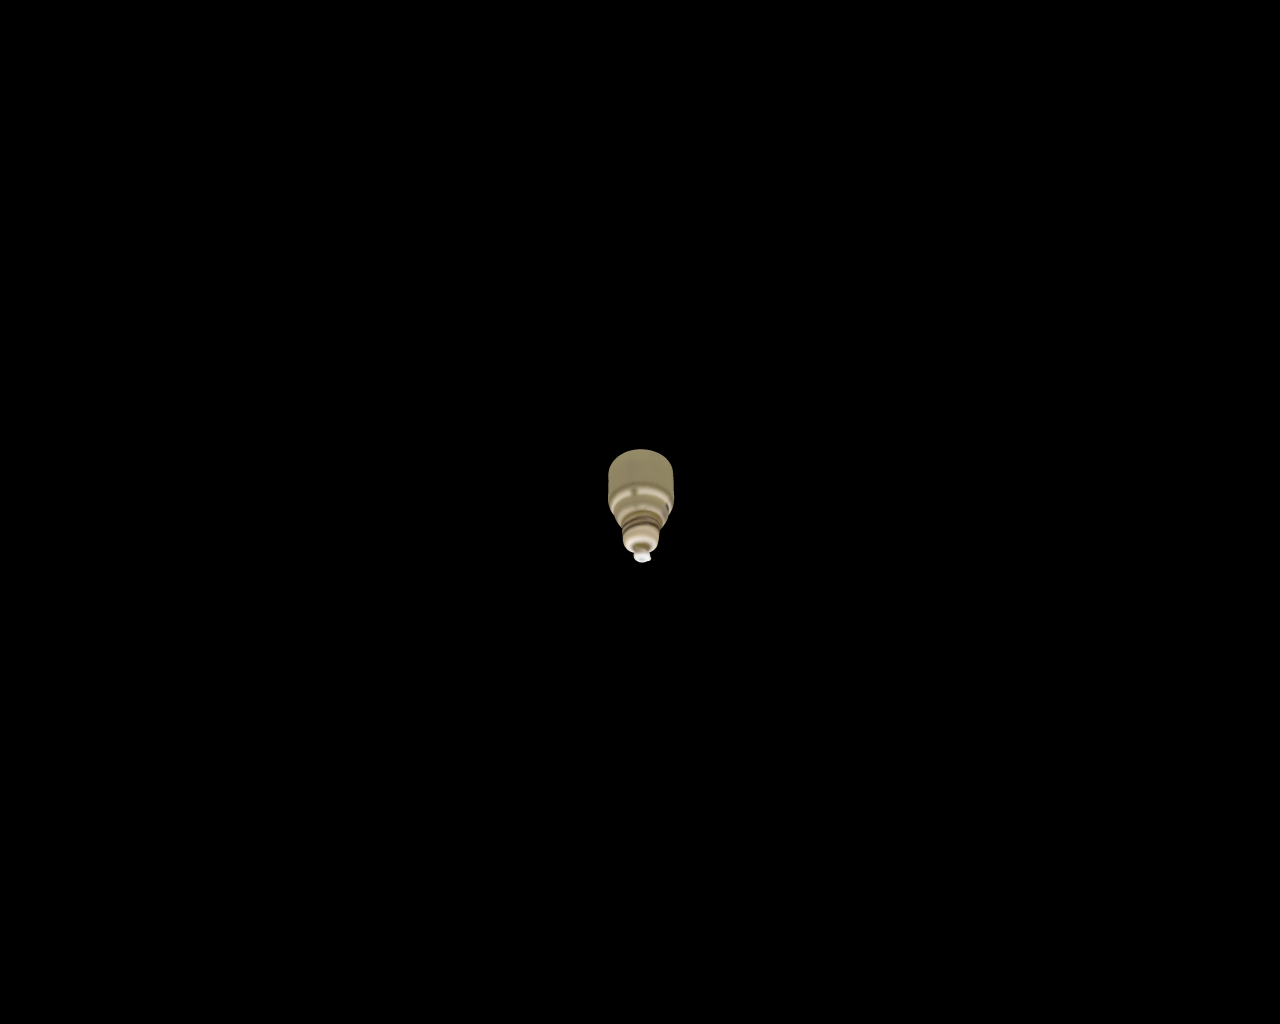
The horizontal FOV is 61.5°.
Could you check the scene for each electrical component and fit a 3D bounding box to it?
[{"bbox_3d":[0.001,-0.003,0.650,0.040,0.078,0.040,0,-39,0],"label":"electrical component"}]
